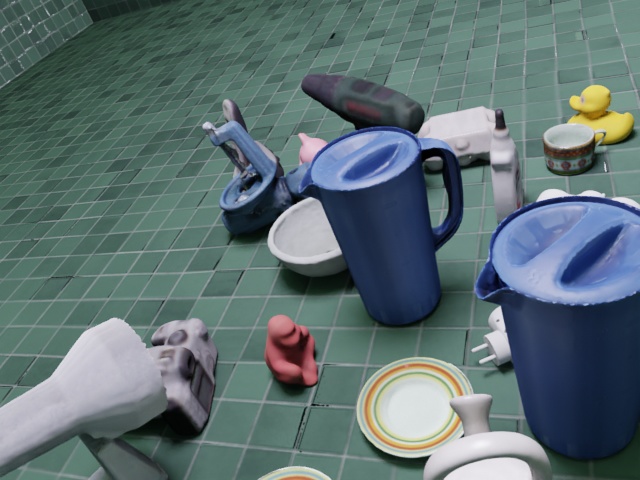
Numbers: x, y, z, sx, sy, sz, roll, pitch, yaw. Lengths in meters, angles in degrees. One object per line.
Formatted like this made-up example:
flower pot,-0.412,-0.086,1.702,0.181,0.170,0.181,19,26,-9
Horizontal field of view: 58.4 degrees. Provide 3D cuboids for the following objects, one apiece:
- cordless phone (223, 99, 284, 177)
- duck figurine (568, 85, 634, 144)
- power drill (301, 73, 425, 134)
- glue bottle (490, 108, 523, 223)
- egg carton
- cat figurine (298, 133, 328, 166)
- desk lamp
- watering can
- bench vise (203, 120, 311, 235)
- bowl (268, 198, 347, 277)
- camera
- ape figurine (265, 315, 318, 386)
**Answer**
cordless phone,-0.135,-0.165,1.075,0.094,0.185,0.147,-32,38,-14
duck figurine,0.454,-0.209,0.932,0.104,0.086,0.078,18,51,41
power drill,0.078,-0.179,0.971,0.228,0.209,0.076,16,50,40
glue bottle,0.265,-0.109,0.822,0.037,0.173,0.078,-1,41,25
egg carton,0.246,-0.177,1.006,0.150,0.069,0.107,-9,38,15
cat figurine,-0.011,-0.155,1.061,0.067,0.118,0.127,-22,36,-2
desk lamp,-0.246,0.217,0.615,0.117,0.214,0.203,18,51,41
watering can,0.135,0.207,0.461,0.101,0.194,0.172,-25,36,-6
bench vise,-0.095,-0.122,0.972,0.207,0.220,0.121,-24,36,-4
bowl,0.008,0.003,0.885,0.167,0.075,0.167,-13,37,10
camera,-0.217,0.177,0.749,0.136,0.101,0.143,-14,37,9
ape figurine,-0.040,0.134,0.726,0.075,0.092,0.078,10,46,35
